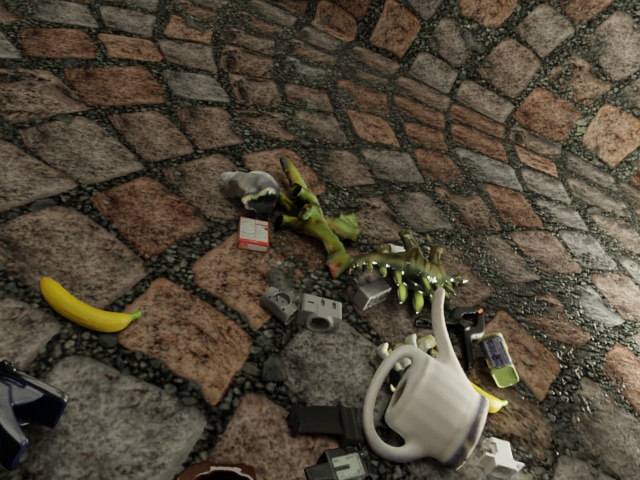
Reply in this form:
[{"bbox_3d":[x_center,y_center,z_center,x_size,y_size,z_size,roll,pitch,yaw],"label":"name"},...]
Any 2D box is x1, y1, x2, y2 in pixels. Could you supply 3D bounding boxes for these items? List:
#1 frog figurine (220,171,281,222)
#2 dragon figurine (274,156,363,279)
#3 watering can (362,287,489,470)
[{"bbox_3d":[-0.179,-0.138,1.331,0.136,0.121,0.162,23,21,-48],"label":"frog figurine"},{"bbox_3d":[0.004,-0.070,1.384,0.241,0.120,0.420,25,36,-27],"label":"dragon figurine"},{"bbox_3d":[0.228,0.278,0.996,0.225,0.102,0.353,35,67,4],"label":"watering can"}]
